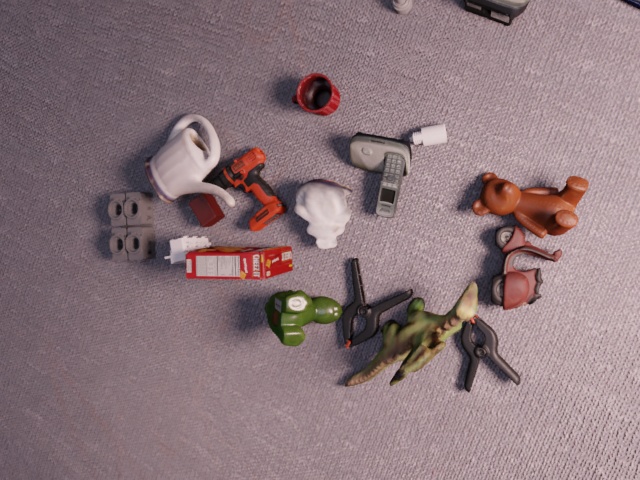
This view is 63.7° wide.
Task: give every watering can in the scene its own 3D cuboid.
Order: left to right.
[{"bbox_3d":[-0.340,-0.175,1.331,0.222,0.103,0.354,-35,58,18],"label":"watering can"}]

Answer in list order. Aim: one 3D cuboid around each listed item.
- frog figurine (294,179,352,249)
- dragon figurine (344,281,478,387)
[{"bbox_3d":[0.004,-0.062,1.225,0.137,0.122,0.160,11,83,0],"label":"frog figurine"},{"bbox_3d":[0.184,0.232,1.096,0.407,0.243,0.123,-45,82,13],"label":"dragon figurine"}]
